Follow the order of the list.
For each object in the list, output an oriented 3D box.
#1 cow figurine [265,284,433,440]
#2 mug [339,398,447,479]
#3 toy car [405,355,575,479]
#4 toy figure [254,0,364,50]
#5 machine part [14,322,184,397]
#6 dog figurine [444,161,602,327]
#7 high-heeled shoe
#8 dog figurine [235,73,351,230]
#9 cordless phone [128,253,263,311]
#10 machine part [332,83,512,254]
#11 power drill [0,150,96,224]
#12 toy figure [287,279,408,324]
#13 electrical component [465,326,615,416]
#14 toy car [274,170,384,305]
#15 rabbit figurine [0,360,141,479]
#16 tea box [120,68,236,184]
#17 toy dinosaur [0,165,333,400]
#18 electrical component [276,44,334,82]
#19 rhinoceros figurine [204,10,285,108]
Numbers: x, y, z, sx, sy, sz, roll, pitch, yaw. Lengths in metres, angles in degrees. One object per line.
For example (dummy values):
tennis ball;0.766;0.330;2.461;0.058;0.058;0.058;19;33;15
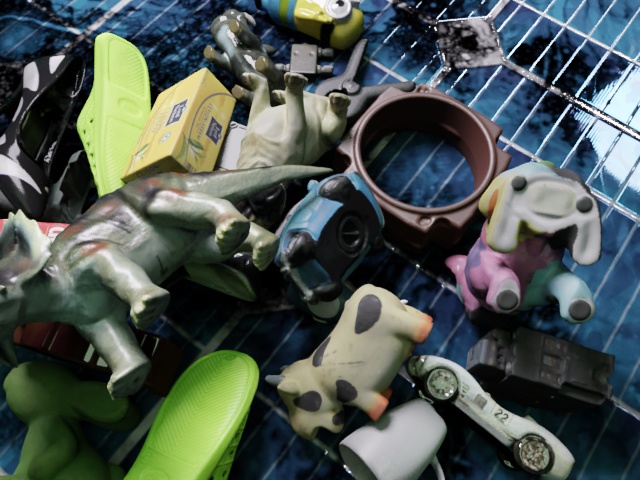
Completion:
cow figurine;0.026;0.139;0.597;0.127;0.085;0.195;33;100;14
mug;0.094;0.232;0.586;0.107;0.080;0.110;-35;66;-24
toy car;0.184;0.195;0.605;0.202;0.073;0.056;37;75;14
toy figure;-0.015;-0.360;0.841;0.180;0.089;0.082;22;82;18
machine part;-0.239;0.117;0.585;0.179;0.179;0.056;16;69;6
dog figurine;0.209;0.013;0.606;0.109;0.219;0.191;3;93;-1
high-heeled shoe;-0.322;-0.131;0.650;0.145;0.086;0.249;-32;60;-7
dog figurine;-0.041;-0.100;0.692;0.121;0.172;0.190;15;95;49
cordless phone;-0.152;0.043;0.608;0.147;0.184;0.088;20;110;9
machine part;0.135;-0.100;0.726;0.202;0.087;0.201;35;71;15
power drill;-0.412;-0.091;0.721;0.207;0.086;0.232;8;66;-2
toy figure;0.037;0.083;0.661;0.155;0.064;0.058;20;43;12
electrical component;0.237;0.147;0.604;0.134;0.114;0.058;16;63;6
toy car;-0.001;-0.002;0.642;0.103;0.109;0.161;1;46;49
rabbit figurine;-0.278;0.204;0.571;0.159;0.121;0.170;-15;70;-14
tea box;-0.183;-0.136;0.709;0.098;0.068;0.170;-19;45;30
toy dinosaur;-0.173;0.000;0.514;0.192;0.131;0.405;32;45;18
electrical component;-0.025;-0.277;0.834;0.094;0.021;0.063;1;66;1
rhinoceros figurine;-0.102;-0.267;0.780;0.073;0.112;0.190;-45;63;27
